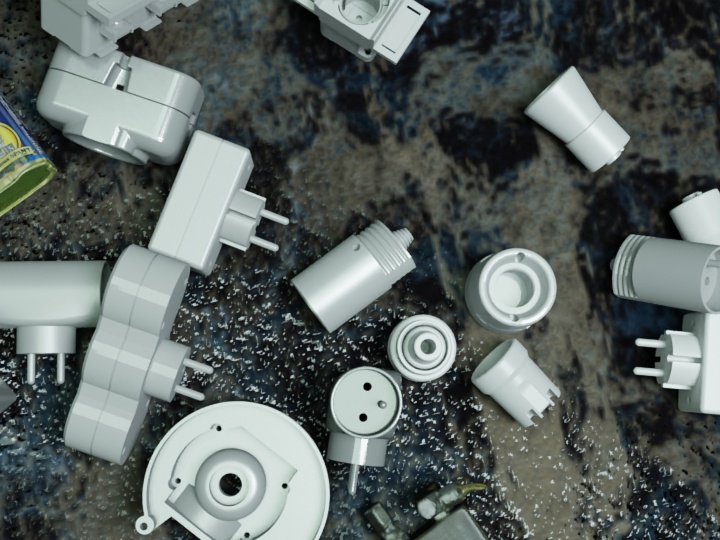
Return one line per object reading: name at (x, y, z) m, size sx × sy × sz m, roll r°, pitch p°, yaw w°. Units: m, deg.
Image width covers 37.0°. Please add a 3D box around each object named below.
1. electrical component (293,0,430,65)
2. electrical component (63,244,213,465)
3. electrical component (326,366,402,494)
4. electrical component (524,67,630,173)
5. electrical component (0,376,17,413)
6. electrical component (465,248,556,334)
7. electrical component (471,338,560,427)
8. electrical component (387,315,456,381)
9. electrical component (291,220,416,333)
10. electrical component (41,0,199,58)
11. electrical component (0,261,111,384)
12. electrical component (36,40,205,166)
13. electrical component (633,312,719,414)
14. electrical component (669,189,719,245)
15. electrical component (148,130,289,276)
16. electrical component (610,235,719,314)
electrical component at (0.000, -0.170, 0.709) m, size 0.081 × 0.064 × 0.042 m, roll 33°, pitch 83°, yaw 1°
electrical component at (-0.129, 0.059, 0.672) m, size 0.074 × 0.052 × 0.138 m, roll 20°, pitch 104°, yaw 0°
electrical component at (0.000, 0.100, 0.675) m, size 0.043 × 0.077 × 0.079 m, roll 8°, pitch 84°, yaw -1°
electrical component at (0.148, -0.098, 0.720) m, size 0.044 × 0.044 × 0.065 m, roll -44°, pitch 92°, yaw -6°
electrical component at (-0.273, 0.082, 0.682) m, size 0.077 × 0.047 × 0.065 m, roll -41°, pitch 87°, yaw -6°
electrical component at (0.099, 0.013, 0.702) m, size 0.055 × 0.047 × 0.055 m, roll 0°, pitch 84°, yaw -2°
electrical component at (0.102, 0.074, 0.701) m, size 0.040 × 0.040 × 0.046 m, roll -45°, pitch 94°, yaw -6°
electrical component at (0.041, 0.050, 0.689) m, size 0.043 × 0.062 × 0.043 m, roll 0°, pitch 84°, yaw -2°
electrical component at (0.000, 0.000, 0.702) m, size 0.081 × 0.043 × 0.043 m, roll -36°, pitch 87°, yaw -5°
electrical component at (-0.145, -0.190, 0.680) m, size 0.079 × 0.063 × 0.121 m, roll 35°, pitch 51°, yaw 14°
electrical component at (-0.201, 0.034, 0.691) m, size 0.077 × 0.043 × 0.079 m, roll -1°, pitch 84°, yaw -2°
electrical component at (-0.157, -0.106, 0.702) m, size 0.095 × 0.053 × 0.059 m, roll 19°, pitch 84°, yaw 0°
electrical component at (0.217, 0.060, 0.702) m, size 0.077 × 0.047 × 0.065 m, roll 5°, pitch 84°, yaw -2°
electrical component at (0.235, -0.020, 0.715) m, size 0.044 × 0.044 × 0.065 m, roll -24°, pitch 81°, yaw -4°
electrical component at (-0.085, -0.036, 0.701) m, size 0.076 × 0.047 × 0.083 m, roll 21°, pitch 84°, yaw 0°
electrical component at (0.198, 0.001, 0.697) m, size 0.043 × 0.081 × 0.043 m, roll -8°, pitch 102°, yaw -39°
